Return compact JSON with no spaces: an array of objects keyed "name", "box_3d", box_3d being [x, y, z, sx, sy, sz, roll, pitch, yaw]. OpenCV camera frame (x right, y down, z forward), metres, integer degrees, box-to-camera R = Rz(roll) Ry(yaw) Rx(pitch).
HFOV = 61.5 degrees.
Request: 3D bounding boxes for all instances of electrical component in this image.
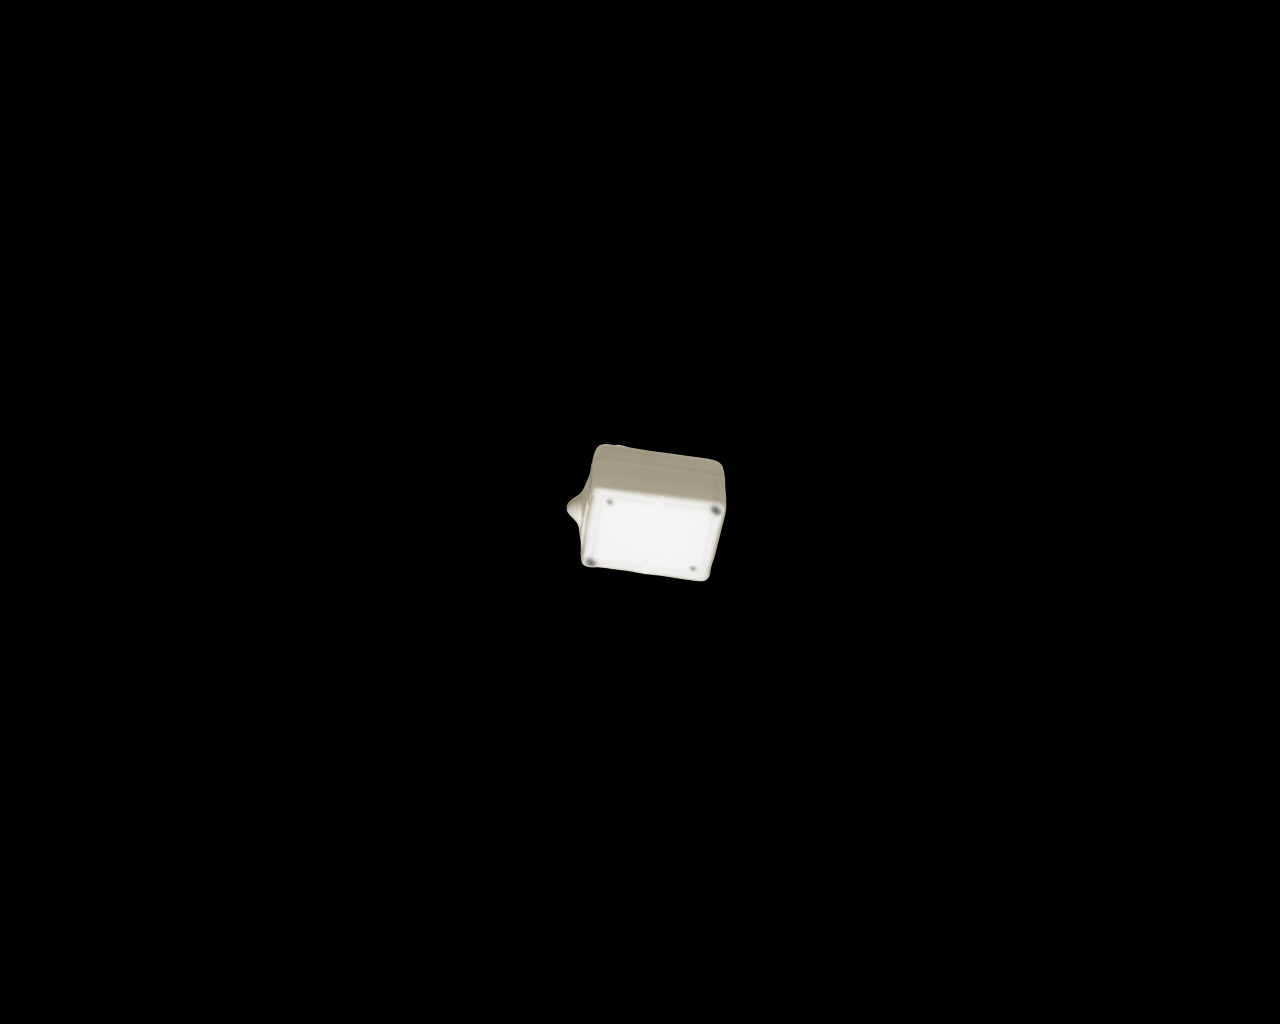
[{"name":"electrical component","box_3d":[0.001,-0.003,0.650,0.096,0.061,0.061,8,34,-5]}]
